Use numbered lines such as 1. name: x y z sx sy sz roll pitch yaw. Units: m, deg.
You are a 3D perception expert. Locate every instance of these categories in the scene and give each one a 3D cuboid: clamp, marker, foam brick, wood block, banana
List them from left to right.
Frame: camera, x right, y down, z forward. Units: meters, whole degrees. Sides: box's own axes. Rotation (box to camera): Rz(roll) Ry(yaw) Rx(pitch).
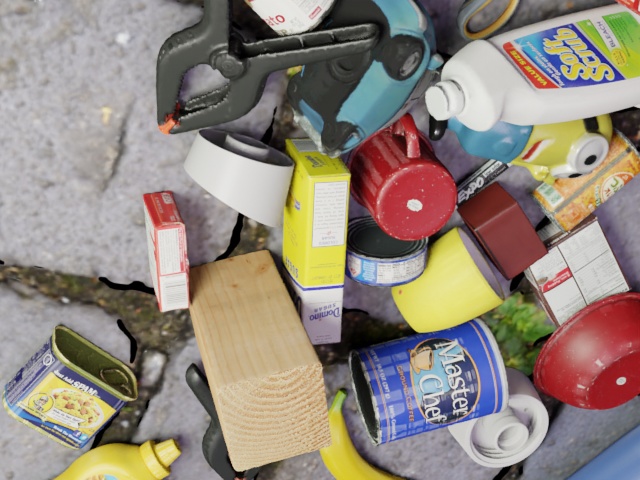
1. clamp: -0.078 -0.163 0.881 0.210 0.036 0.164 -32 122 32
2. clamp: -0.091 0.188 1.105 0.120 0.039 0.171 6 115 -17
3. wood block: -0.062 0.102 0.971 0.090 0.206 0.091 -14 120 -9
4. banana: 0.051 0.250 1.180 0.069 0.037 0.197 -34 121 5
5. marker: 0.147 -0.051 1.060 0.121 0.020 0.020 -39 120 6
6. foam brick: 0.183 -0.009 1.074 0.051 0.053 0.078 -36 122 4

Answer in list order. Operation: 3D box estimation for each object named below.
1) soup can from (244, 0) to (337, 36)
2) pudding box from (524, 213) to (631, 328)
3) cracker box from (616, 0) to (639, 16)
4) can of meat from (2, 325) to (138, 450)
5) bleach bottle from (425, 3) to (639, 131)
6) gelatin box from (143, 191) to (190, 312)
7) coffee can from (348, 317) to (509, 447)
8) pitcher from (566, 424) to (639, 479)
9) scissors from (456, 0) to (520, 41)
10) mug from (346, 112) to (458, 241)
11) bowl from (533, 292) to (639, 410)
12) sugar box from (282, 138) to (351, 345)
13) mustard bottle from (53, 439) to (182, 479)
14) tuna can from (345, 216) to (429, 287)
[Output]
1. soup can: -0.040 -0.224 0.887 0.068 0.068 0.102 -44 120 9
2. pudding box: 0.267 0.031 1.127 0.090 0.039 0.113 -33 123 1
3. cracker box: 0.367 -0.232 0.946 0.213 0.164 0.072 0 119 -16
4. can of meat: -0.241 0.145 1.030 0.102 0.057 0.084 38 104 -28
5. bleach bottle: 0.201 -0.142 0.940 0.250 0.068 0.102 -20 78 -30
6. gelatin box: -0.140 0.009 0.978 0.030 0.073 0.089 -7 118 -14
7. coffee can: 0.111 0.146 1.105 0.140 0.103 0.103 -14 120 -9
8. pitcher: 0.346 0.324 1.262 0.243 0.145 0.149 -37 109 9
9. scissors: 0.181 -0.272 0.956 0.096 0.016 0.202 30 105 -27
10. mug: 0.079 -0.062 0.999 0.093 0.081 0.117 -5 118 -14
11. bowl: 0.316 0.134 1.163 0.162 0.055 0.162 -15 134 -16
12. sugar box: -0.007 0.001 1.000 0.048 0.093 0.176 -2 117 -15
13. mustard bottle: -0.226 0.262 1.093 0.191 0.058 0.096 -32 122 2
14. tuna can: 0.061 0.010 1.029 0.086 0.086 0.034 -7 120 -13
